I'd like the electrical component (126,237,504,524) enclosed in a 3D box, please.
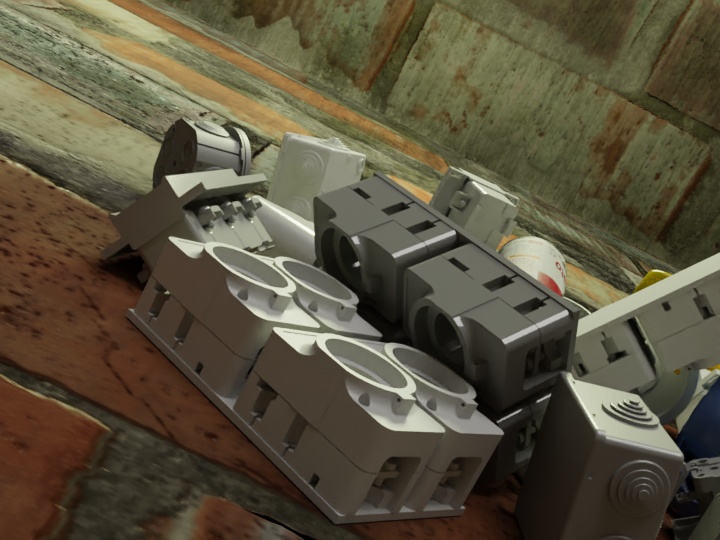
[{"bbox_3d":[-0.025,0.051,0.575,0.186,0.060,0.105,37,15,37],"label":"electrical component"}]

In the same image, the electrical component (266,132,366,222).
[{"bbox_3d":[-0.040,-0.071,0.962,0.048,0.099,0.100,19,9,20],"label":"electrical component"}]

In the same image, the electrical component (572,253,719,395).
[{"bbox_3d":[0.218,0.052,0.817,0.060,0.186,0.105,63,16,2],"label":"electrical component"}]

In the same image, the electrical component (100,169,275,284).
[{"bbox_3d":[-0.103,-0.025,0.696,0.063,0.079,0.121,58,14,0],"label":"electrical component"}]

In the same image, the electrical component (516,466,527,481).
[{"bbox_3d":[0.151,0.118,0.675,0.096,0.061,0.061,20,14,-32],"label":"electrical component"}]

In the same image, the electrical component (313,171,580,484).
[{"bbox_3d":[0.041,0.031,0.654,0.060,0.105,0.186,-22,40,-28],"label":"electrical component"}]

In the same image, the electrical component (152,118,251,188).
[{"bbox_3d":[-0.125,-0.078,0.850,0.051,0.080,0.080,13,19,-36],"label":"electrical component"}]

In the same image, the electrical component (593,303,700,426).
[{"bbox_3d":[0.235,0.082,0.913,0.108,0.108,0.060,33,7,23],"label":"electrical component"}]

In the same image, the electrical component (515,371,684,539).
[{"bbox_3d":[0.122,0.112,0.559,0.048,0.099,0.099,14,14,-5],"label":"electrical component"}]

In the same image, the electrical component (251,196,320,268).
[{"bbox_3d":[-0.053,-0.021,0.852,0.077,0.043,0.079,32,13,19],"label":"electrical component"}]

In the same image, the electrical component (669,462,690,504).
[{"bbox_3d":[0.185,0.130,0.749,0.081,0.042,0.064,32,11,17],"label":"electrical component"}]

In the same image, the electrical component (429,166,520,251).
[{"bbox_3d":[0.089,-0.022,0.976,0.079,0.121,0.063,22,16,-26],"label":"electrical component"}]

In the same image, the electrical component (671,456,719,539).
[{"bbox_3d":[0.241,0.152,0.694,0.081,0.063,0.042,-12,6,12],"label":"electrical component"}]

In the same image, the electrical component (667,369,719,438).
[{"bbox_3d":[0.341,0.143,0.963,0.121,0.078,0.063,24,42,-18],"label":"electrical component"}]

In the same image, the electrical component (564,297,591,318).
[{"bbox_3d":[0.174,0.059,1.025,0.099,0.064,0.099,14,20,-5],"label":"electrical component"}]
